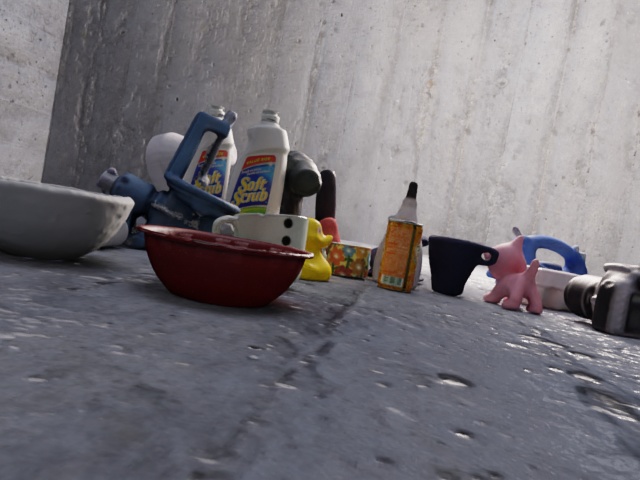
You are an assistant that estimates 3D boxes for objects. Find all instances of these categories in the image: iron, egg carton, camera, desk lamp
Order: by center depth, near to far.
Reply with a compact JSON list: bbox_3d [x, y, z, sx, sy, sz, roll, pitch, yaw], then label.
[{"bbox_3d":[0.447,0.085,0.853,0.143,0.101,0.136,9,2,-17],"label":"camera"},{"bbox_3d":[0.417,0.088,1.044,0.150,0.069,0.107,10,2,-12],"label":"egg carton"},{"bbox_3d":[-0.254,-0.109,1.161,0.202,0.213,0.118,11,2,22],"label":"desk lamp"},{"bbox_3d":[0.490,0.058,1.214,0.259,0.141,0.118,9,2,-20],"label":"iron"}]

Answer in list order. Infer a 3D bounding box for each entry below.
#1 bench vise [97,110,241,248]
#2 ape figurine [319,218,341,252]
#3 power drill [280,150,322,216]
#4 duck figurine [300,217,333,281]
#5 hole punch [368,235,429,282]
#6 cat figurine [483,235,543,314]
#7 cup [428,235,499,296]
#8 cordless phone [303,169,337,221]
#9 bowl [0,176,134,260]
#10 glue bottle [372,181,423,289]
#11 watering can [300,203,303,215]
[{"bbox_3d":[-0.200,-0.089,0.818,0.208,0.220,0.121,9,3,-28],"label":"bench vise"},{"bbox_3d":[0.010,0.004,1.057,0.076,0.092,0.078,11,2,17],"label":"ape figurine"},{"bbox_3d":[-0.060,-0.068,1.074,0.076,0.208,0.229,9,2,-18],"label":"power drill"},{"bbox_3d":[-0.028,0.010,0.812,0.105,0.086,0.077,9,2,-21],"label":"duck figurine"},{"bbox_3d":[0.141,0.028,1.045,0.100,0.091,0.109,11,2,22],"label":"hole punch"},{"bbox_3d":[0.311,0.050,0.925,0.067,0.118,0.127,9,2,-14],"label":"cat figurine"},{"bbox_3d":[0.228,0.046,0.937,0.117,0.095,0.092,11,3,31],"label":"cup"},{"bbox_3d":[-0.008,-0.051,1.172,0.094,0.185,0.147,9,3,-30],"label":"cordless phone"},{"bbox_3d":[-0.280,-0.020,0.579,0.167,0.075,0.167,10,2,0],"label":"bowl"},{"bbox_3d":[0.137,-0.010,0.937,0.078,0.173,0.037,11,2,12],"label":"glue bottle"},{"bbox_3d":[-0.091,-0.075,1.280,0.101,0.194,0.173,10,2,4],"label":"watering can"}]
